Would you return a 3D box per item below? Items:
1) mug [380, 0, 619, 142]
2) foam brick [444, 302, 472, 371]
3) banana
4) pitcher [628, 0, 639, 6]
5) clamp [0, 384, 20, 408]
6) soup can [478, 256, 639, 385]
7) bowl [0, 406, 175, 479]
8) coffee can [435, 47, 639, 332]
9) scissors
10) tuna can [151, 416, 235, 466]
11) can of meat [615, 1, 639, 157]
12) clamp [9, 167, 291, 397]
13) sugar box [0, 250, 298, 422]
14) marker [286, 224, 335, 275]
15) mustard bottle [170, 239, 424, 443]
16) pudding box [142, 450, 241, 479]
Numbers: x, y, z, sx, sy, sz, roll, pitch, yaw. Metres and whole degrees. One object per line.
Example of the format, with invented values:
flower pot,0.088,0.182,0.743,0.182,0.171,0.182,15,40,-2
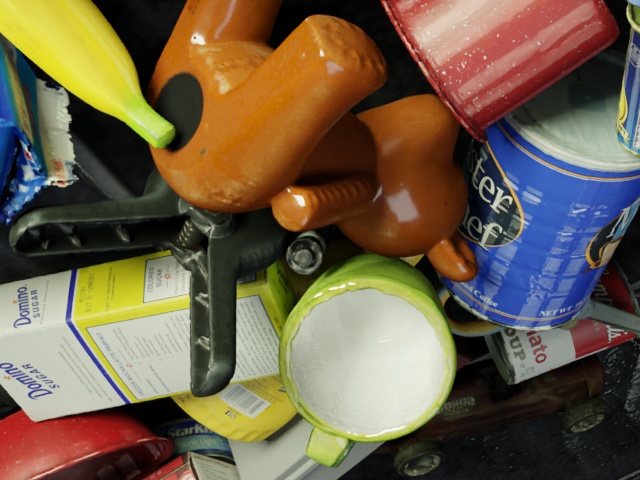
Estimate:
mug,0.078,-0.115,0.498,0.082,0.093,0.117,-33,110,17
foam brick,0.059,0.069,0.750,0.051,0.053,0.078,-41,140,24
banana,-0.125,-0.113,0.415,0.037,0.070,0.197,-55,136,-14
pitcher,0.168,-0.215,0.391,0.144,0.149,0.243,15,129,-20
clamp,-0.246,0.058,0.594,0.164,0.036,0.210,-10,145,-20
soup can,0.173,0.057,0.780,0.102,0.068,0.068,-21,144,-1
bowl,-0.181,0.148,0.706,0.162,0.055,0.162,-25,161,-9
coffee can,0.130,-0.030,0.613,0.102,0.103,0.140,-7,140,-19
scissors,0.159,0.055,0.734,0.201,0.016,0.096,35,106,-18
tuna can,-0.104,0.172,0.814,0.086,0.034,0.086,-14,144,-11
can of meat,0.178,-0.099,0.515,0.057,0.102,0.084,12,145,16
clamp,-0.071,-0.008,0.532,0.120,0.171,0.039,38,125,-9
sugar box,-0.103,0.052,0.620,0.176,0.048,0.093,-9,139,10
marker,-0.004,0.001,0.595,0.020,0.020,0.121,-27,-175,7
mustard bottle,-0.007,0.053,0.688,0.192,0.058,0.096,-38,122,21
pudding box,-0.097,0.198,0.780,0.090,0.039,0.113,-32,151,14
